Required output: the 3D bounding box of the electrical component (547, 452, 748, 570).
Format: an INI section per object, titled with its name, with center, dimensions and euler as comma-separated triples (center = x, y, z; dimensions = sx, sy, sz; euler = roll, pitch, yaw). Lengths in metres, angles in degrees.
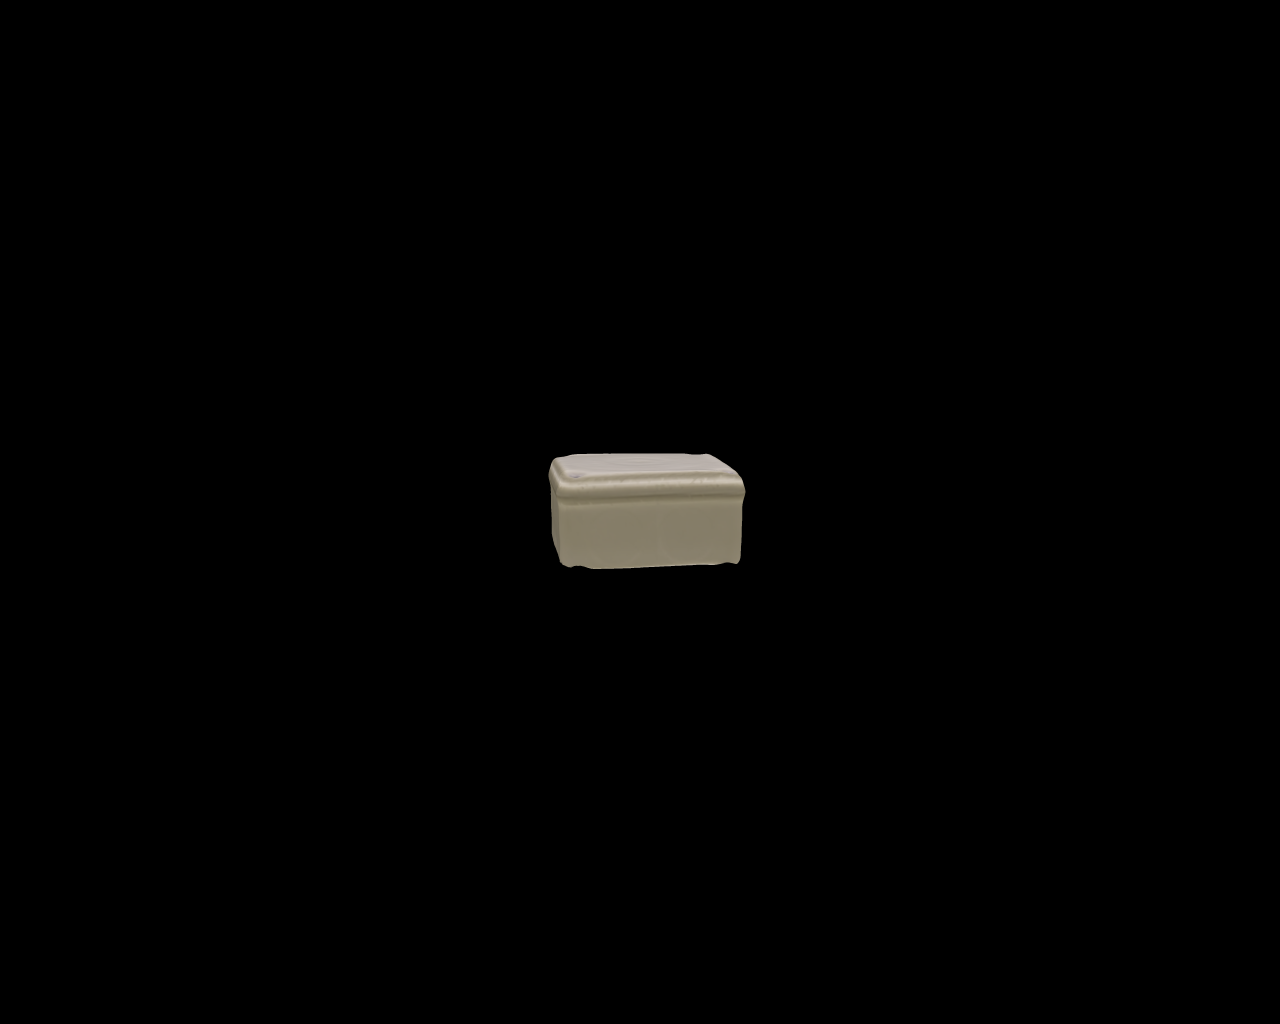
[electrical component]
center = 0.001, -0.003, 0.650
dimensions = 0.109, 0.056, 0.109
euler = -1, 9, -7
